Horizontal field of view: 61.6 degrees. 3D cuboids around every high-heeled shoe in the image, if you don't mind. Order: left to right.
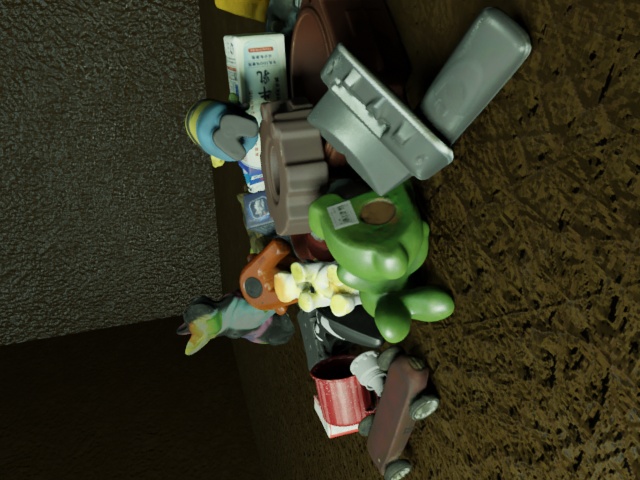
[{"bbox_3d":[0.044,0.151,0.804,0.249,0.086,0.145,-138,35,-68],"label":"high-heeled shoe"}]

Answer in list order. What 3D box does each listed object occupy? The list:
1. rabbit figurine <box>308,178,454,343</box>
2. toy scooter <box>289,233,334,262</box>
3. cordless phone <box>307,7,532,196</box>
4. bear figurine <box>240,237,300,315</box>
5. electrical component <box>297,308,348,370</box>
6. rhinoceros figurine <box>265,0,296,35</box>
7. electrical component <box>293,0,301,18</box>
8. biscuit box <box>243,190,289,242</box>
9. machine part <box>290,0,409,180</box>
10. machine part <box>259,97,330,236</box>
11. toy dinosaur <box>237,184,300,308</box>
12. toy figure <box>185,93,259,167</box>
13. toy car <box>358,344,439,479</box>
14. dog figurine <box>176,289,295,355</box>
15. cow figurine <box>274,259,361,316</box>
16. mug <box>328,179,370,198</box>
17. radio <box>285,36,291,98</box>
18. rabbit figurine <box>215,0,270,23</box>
[{"bbox_3d":[0.081,0.033,0.596,0.159,0.121,0.170,57,170,43],"label":"rabbit figurine"},{"bbox_3d":[-0.002,-0.003,0.845,0.184,0.075,0.135,39,145,43],"label":"toy scooter"},{"bbox_3d":[0.078,-0.139,0.460,0.146,0.089,0.184,48,147,8],"label":"cordless phone"},{"bbox_3d":[-0.053,0.063,0.974,0.132,0.196,0.120,-31,80,28],"label":"bear figurine"},{"bbox_3d":[0.000,0.178,1.001,0.134,0.058,0.115,115,146,-63],"label":"electrical component"},{"bbox_3d":[-0.054,-0.375,0.888,0.190,0.073,0.112,112,151,-56],"label":"rhinoceros figurine"},{"bbox_3d":[-0.009,-0.345,0.779,0.075,0.048,0.119,-119,25,-52],"label":"electrical component"},{"bbox_3d":[-0.071,-0.041,0.971,0.202,0.063,0.059,24,-125,-73],"label":"biscuit box"},{"bbox_3d":[0.025,-0.192,0.668,0.201,0.087,0.201,111,147,-63],"label":"machine part"},{"bbox_3d":[-0.038,-0.089,0.684,0.179,0.056,0.179,171,90,-76],"label":"machine part"},{"bbox_3d":[-0.089,0.037,1.179,0.198,0.105,0.472,89,160,-51],"label":"toy dinosaur"},{"bbox_3d":[-0.130,-0.150,0.716,0.089,0.082,0.180,55,174,-19],"label":"toy figure"},{"bbox_3d":[0.098,0.222,0.679,0.089,0.053,0.201,50,143,44],"label":"toy car"},{"bbox_3d":[-0.177,0.174,1.105,0.109,0.219,0.191,48,159,50],"label":"dog figurine"},{"bbox_3d":[0.011,0.055,0.742,0.167,0.098,0.068,-1,100,51],"label":"cow figurine"},{"bbox_3d":[0.046,-0.033,0.713,0.109,0.081,0.107,49,-172,-29],"label":"mug"},{"bbox_3d":[-0.027,-0.203,0.878,0.131,0.073,0.229,-119,24,-50],"label":"radio"},{"bbox_3d":[-0.107,-0.481,0.953,0.162,0.122,0.173,48,125,59],"label":"rabbit figurine"}]
